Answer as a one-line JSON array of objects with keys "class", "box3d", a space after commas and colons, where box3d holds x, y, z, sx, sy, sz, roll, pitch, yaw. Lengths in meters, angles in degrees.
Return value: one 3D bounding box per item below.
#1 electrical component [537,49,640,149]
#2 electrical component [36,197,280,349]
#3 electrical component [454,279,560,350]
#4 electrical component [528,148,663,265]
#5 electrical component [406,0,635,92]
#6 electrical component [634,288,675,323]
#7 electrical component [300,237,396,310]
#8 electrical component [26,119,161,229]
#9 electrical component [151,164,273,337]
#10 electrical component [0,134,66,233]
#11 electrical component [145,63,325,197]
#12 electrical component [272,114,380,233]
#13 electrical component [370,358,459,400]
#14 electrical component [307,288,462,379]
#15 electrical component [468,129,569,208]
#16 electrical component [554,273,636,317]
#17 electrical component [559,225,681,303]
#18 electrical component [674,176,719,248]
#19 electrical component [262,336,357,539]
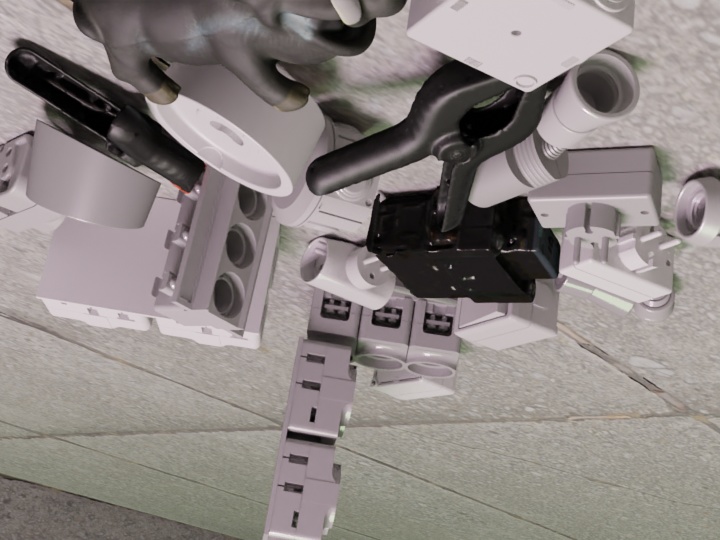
[{"class": "electrical component", "box3d": [0.132, -0.099, 0.643, 0.044, 0.044, 0.065, 14, 164, -11]}, {"class": "electrical component", "box3d": [-0.170, -0.001, 0.933, 0.186, 0.105, 0.060, 10, 159, -1]}, {"class": "electrical component", "box3d": [0.123, 0.030, 0.951, 0.061, 0.061, 0.096, 21, 157, -28]}, {"class": "electrical component", "box3d": [0.160, -0.039, 0.736, 0.083, 0.075, 0.047, 0, 157, 24]}, {"class": "electrical component", "box3d": [0.082, -0.139, 0.546, 0.100, 0.048, 0.100, 19, 157, -26]}, {"class": "electrical component", "box3d": [0.250, 0.020, 0.912, 0.035, 0.035, 0.061, 4, 156, 14]}, {"class": "electrical component", "box3d": [0.000, 0.000, 0.951, 0.077, 0.043, 0.079, 23, 155, -32]}, {"class": "electrical component", "box3d": [-0.200, -0.070, 0.804, 0.099, 0.064, 0.099, 17, -170, -3]}, {"class": "electrical component", "box3d": [-0.115, -0.018, 0.844, 0.063, 0.121, 0.079, -3, 156, 35]}, {"class": "electrical component", "box3d": [-0.271, -0.067, 0.876, 0.095, 0.053, 0.059, -12, 151, 44]}, {"class": "electrical component", "box3d": [-0.073, -0.102, 0.677, 0.108, 0.060, 0.108, 30, 166, 8]}, {"class": "electrical component", "box3d": [-0.025, -0.065, 0.743, 0.051, 0.080, 0.080, 15, 159, -28]}, {"class": "electrical component", "box3d": [0.059, 0.105, 1.175, 0.061, 0.061, 0.096, 25, 154, -36]}, {"class": "electrical component", "box3d": [0.025, 0.064, 1.081, 0.150, 0.061, 0.089, 8, 159, 2]}, {"class": "electrical component", "box3d": [0.106, -0.073, 0.716, 0.043, 0.043, 0.081, 22, 156, -30]}, {"class": "electrical component", "box3d": [0.196, 0.009, 0.898, 0.065, 0.044, 0.044, 17, 158, -8]}, {"class": "electrical component", "box3d": [0.209, -0.016, 0.816, 0.083, 0.047, 0.076, 19, 157, -25]}, {"class": "electrical component", "box3d": [0.252, -0.038, 0.743, 0.055, 0.048, 0.066, 6, 161, -15]}, {"class": "electrical component", "box3d": [-0.048, 0.171, 1.037, 0.060, 0.186, 0.105, 10, 159, -3]}]
